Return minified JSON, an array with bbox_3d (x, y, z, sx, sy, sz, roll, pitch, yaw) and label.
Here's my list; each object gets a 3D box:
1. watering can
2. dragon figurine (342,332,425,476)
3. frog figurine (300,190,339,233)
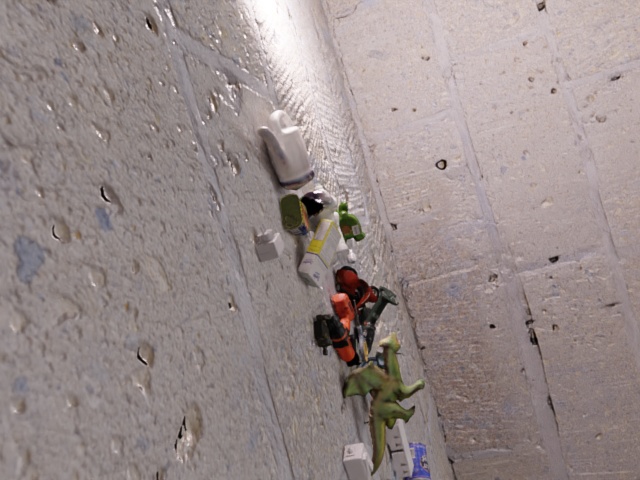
[{"bbox_3d":[-0.098,-0.239,1.412,0.103,0.222,0.353,-15,16,13],"label":"watering can"},{"bbox_3d":[0.166,0.479,1.564,0.241,0.416,0.121,34,-18,-15],"label":"dragon figurine"},{"bbox_3d":[0.005,-0.078,1.560,0.158,0.136,0.125,19,25,-51],"label":"frog figurine"}]
